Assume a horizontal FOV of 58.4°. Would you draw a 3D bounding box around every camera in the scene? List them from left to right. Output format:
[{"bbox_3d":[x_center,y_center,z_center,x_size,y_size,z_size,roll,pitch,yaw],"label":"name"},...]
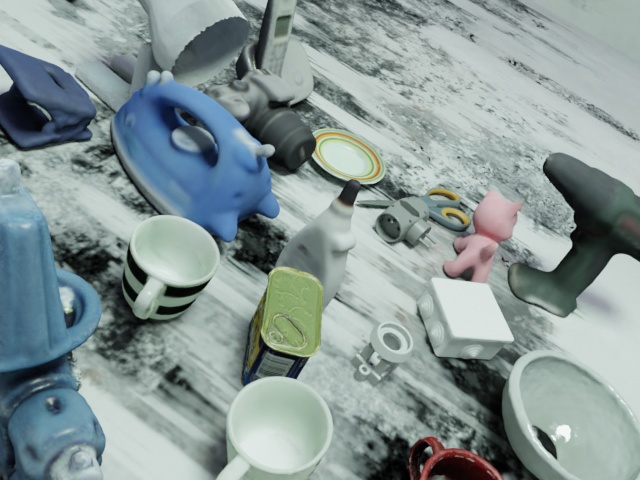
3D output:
[{"bbox_3d":[-0.077,-0.166,0.803,0.136,0.100,0.143,45,43,20],"label":"camera"}]

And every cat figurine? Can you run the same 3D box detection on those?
[{"bbox_3d":[0.237,-0.009,0.801,0.067,0.117,0.128,30,40,2],"label":"cat figurine"}]

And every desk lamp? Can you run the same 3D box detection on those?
[{"bbox_3d":[-0.206,-0.253,0.733,0.203,0.213,0.118,40,41,14],"label":"desk lamp"}]

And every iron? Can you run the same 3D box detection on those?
[{"bbox_3d":[-0.156,-0.121,0.679,0.258,0.141,0.119,41,42,14],"label":"iron"}]

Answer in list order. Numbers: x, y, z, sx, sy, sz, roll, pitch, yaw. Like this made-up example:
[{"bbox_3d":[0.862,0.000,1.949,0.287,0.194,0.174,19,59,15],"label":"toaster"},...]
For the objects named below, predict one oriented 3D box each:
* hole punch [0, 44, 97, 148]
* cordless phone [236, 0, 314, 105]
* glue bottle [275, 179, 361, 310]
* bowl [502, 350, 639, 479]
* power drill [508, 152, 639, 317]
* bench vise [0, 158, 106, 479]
[{"bbox_3d":[-0.327,-0.177,0.680,0.101,0.091,0.108,-23,61,-43],"label":"hole punch"},{"bbox_3d":[-0.053,-0.303,0.895,0.094,0.185,0.148,38,41,13],"label":"cordless phone"},{"bbox_3d":[0.006,0.002,0.616,0.037,0.173,0.078,-22,60,-42],"label":"glue bottle"},{"bbox_3d":[0.261,0.208,0.620,0.168,0.074,0.167,16,41,-14],"label":"bowl"},{"bbox_3d":[0.356,0.004,0.784,0.230,0.208,0.075,22,40,-7],"label":"power drill"},{"bbox_3d":[-0.192,0.065,0.402,0.207,0.219,0.122,39,41,13],"label":"bench vise"}]
